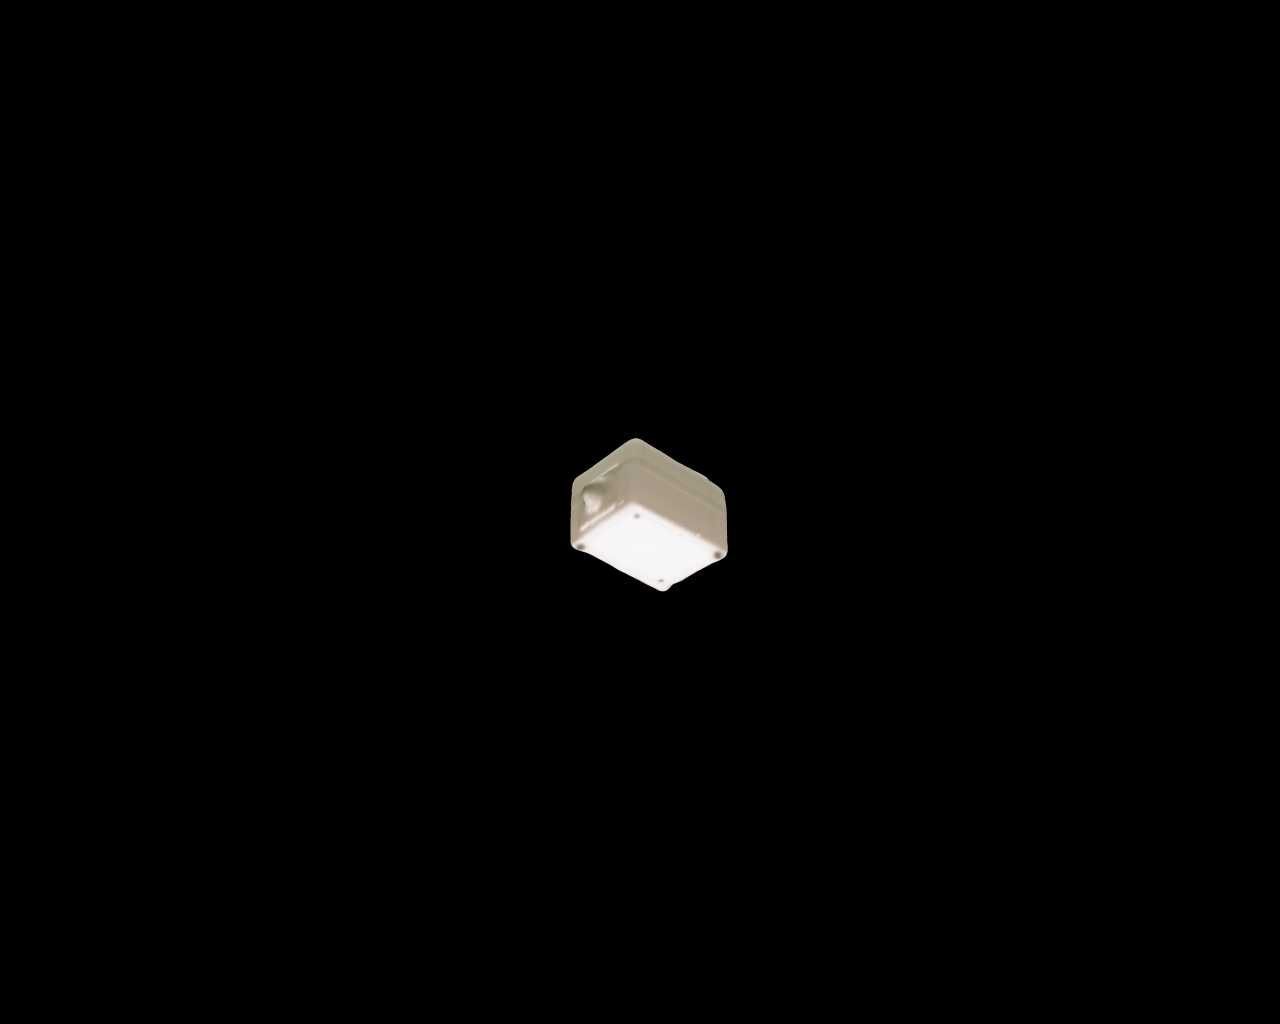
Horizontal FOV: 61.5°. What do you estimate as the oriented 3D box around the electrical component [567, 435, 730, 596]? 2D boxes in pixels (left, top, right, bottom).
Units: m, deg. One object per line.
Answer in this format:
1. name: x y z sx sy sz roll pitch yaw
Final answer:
1. electrical component: 0.001 -0.003 0.650 0.096 0.061 0.061 29 -46 -33
